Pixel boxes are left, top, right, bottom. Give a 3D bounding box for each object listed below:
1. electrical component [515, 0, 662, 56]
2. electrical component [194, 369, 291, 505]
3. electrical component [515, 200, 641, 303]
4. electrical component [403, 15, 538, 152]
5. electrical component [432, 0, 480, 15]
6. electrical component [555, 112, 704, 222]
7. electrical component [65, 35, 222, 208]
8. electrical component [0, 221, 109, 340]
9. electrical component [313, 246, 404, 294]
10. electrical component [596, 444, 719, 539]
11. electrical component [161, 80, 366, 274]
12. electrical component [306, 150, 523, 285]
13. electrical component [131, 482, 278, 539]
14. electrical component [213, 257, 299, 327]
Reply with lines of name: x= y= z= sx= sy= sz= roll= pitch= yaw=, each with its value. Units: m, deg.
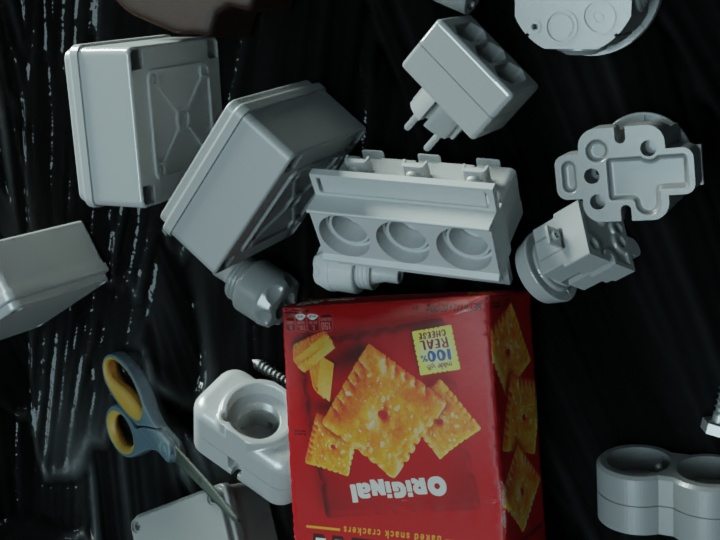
electrical component: x=0.129 y=-0.162 z=0.614 sx=0.080 sy=0.051 sz=0.080 roll=9 pitch=109 yaw=27
electrical component: x=-0.076 y=0.121 z=0.799 sx=0.095 sy=0.054 sz=0.059 roll=31 pitch=142 yaw=18
electrical component: x=0.129 y=-0.009 z=0.658 sx=0.055 sy=0.066 sz=0.048 roll=-32 pitch=53 yaw=40
electrical component: x=0.057 y=-0.108 z=0.672 sx=0.065 sy=0.047 sz=0.076 roll=48 pitch=123 yaw=9
electrical component: x=0.047 y=-0.184 z=0.660 sx=0.065 sy=0.044 sz=0.044 roll=28 pitch=116 yaw=14
electrical component: x=0.160 y=-0.060 z=0.623 sx=0.078 sy=0.057 sz=0.058 roll=-1 pitch=104 yaw=30
electrical component: x=-0.146 y=-0.106 z=0.751 sx=0.056 sy=0.109 sz=0.108 roll=5 pitch=107 yaw=25
electrical component: x=-0.278 y=0.014 z=0.860 sx=0.109 sy=0.109 sz=0.056 roll=-29 pitch=87 yaw=32
electrical component: x=0.000 y=0.000 z=0.744 sx=0.061 sy=0.035 sz=0.035 roll=8 pitch=108 yaw=24
electrical component: x=0.215 y=0.156 z=0.659 sx=0.138 sy=0.052 sz=0.073 roll=3 pitch=106 yaw=29
electrical component: x=-0.063 y=-0.064 z=0.717 sx=0.056 sy=0.109 sz=0.108 roll=43 pitch=120 yaw=9
electrical component: x=0.037 y=-0.036 z=0.685 sx=0.121 sy=0.063 sz=0.078 roll=7 pitch=137 yaw=25
electrical component: x=-0.118 y=0.232 z=0.849 sx=0.109 sy=0.056 sz=0.108 roll=-26 pitch=72 yaw=32
electrical component: x=-0.079 y=0.011 z=0.786 sx=0.062 sy=0.043 sz=0.043 roll=31 pitch=117 yaw=20
